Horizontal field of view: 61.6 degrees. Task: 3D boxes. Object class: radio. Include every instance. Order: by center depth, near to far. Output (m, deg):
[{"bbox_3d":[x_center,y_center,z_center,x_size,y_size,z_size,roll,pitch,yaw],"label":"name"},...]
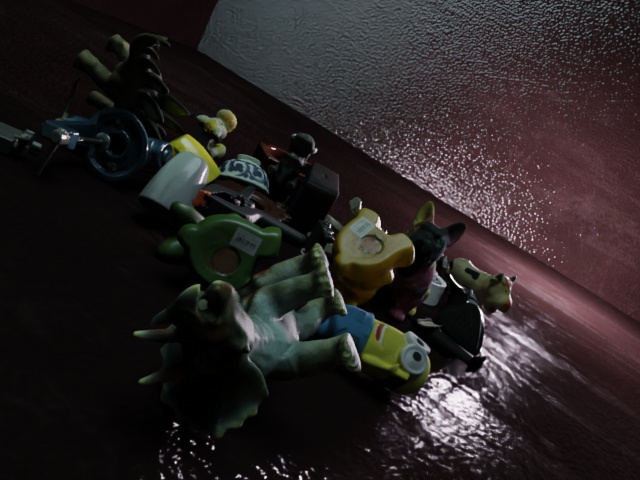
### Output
[{"bbox_3d":[-0.019,-0.084,1.174,0.073,0.131,0.230,28,16,-6],"label":"radio"}]

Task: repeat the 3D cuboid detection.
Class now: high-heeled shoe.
[{"bbox_3d":[0.305,0.176,1.111,0.145,0.086,0.249,55,22,-32],"label":"high-heeled shoe"}]

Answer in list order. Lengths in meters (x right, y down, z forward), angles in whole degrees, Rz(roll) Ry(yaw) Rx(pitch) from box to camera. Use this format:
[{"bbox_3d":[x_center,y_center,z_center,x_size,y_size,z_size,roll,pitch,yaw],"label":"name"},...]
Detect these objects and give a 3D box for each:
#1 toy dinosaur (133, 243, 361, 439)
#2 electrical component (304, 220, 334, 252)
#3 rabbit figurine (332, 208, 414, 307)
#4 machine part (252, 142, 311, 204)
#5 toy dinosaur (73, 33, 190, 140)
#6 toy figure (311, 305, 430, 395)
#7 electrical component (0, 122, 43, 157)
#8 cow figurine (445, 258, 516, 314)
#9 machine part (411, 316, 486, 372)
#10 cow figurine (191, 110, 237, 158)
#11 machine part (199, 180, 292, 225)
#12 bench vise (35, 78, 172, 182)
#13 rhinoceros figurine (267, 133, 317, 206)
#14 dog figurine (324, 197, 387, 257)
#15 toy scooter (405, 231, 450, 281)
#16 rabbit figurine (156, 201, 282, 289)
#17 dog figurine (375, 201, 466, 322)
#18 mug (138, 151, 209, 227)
[{"bbox_3d":[-0.067,0.092,0.595,0.405,0.192,0.131,-62,135,-90],"label":"toy dinosaur"},{"bbox_3d":[-0.002,-0.003,0.911,0.021,0.063,0.094,23,17,-20],"label":"electrical component"},{"bbox_3d":[0.067,0.061,0.894,0.122,0.173,0.162,33,61,16],"label":"rabbit figurine"},{"bbox_3d":[-0.077,-0.160,1.381,0.201,0.087,0.202,21,20,-25],"label":"machine part"},{"bbox_3d":[-0.330,-0.267,0.969,0.198,0.105,0.471,43,-19,-4],"label":"toy dinosaur"},{"bbox_3d":[0.066,0.145,0.737,0.180,0.082,0.089,22,-28,5],"label":"toy figure"},{"bbox_3d":[-0.474,-0.159,0.799,0.102,0.045,0.078,25,19,-15],"label":"electrical component"},{"bbox_3d":[0.377,0.107,1.273,0.085,0.127,0.195,13,20,-35],"label":"cow figurine"},{"bbox_3d":[0.229,0.184,0.965,0.139,0.039,0.084,37,10,29],"label":"machine part"},{"bbox_3d":[-0.236,-0.188,1.061,0.068,0.167,0.098,39,17,13],"label":"cow figurine"},{"bbox_3d":[-0.143,-0.057,1.027,0.179,0.056,0.179,25,17,-8],"label":"machine part"},{"bbox_3d":[-0.371,-0.168,0.875,0.224,0.128,0.240,29,12,6],"label":"bench vise"},{"bbox_3d":[-0.069,-0.151,1.203,0.073,0.190,0.112,35,36,6],"label":"rhinoceros figurine"},{"bbox_3d":[0.106,0.022,1.159,0.190,0.121,0.172,37,41,-44],"label":"dog figurine"},{"bbox_3d":[0.232,0.033,1.266,0.184,0.075,0.135,27,-25,6],"label":"toy scooter"},{"bbox_3d":[-0.148,0.016,0.764,0.159,0.121,0.170,18,1,-12],"label":"rabbit figurine"},{"bbox_3d":[0.182,0.037,1.003,0.109,0.219,0.191,39,20,18],"label":"dog figurine"},{"bbox_3d":[-0.220,-0.080,0.853,0.081,0.107,0.109,27,-18,9],"label":"mug"}]
